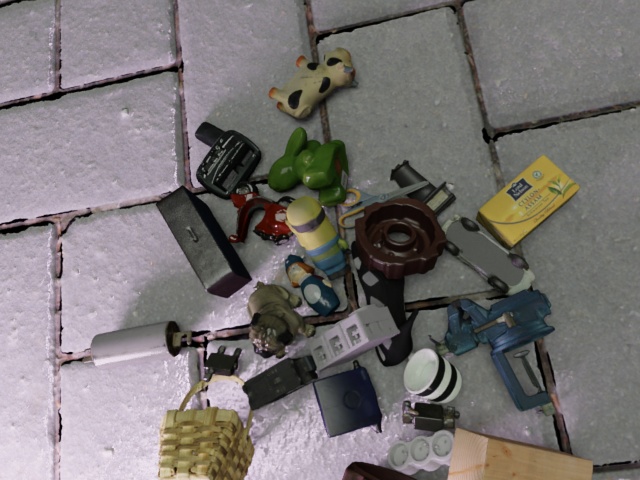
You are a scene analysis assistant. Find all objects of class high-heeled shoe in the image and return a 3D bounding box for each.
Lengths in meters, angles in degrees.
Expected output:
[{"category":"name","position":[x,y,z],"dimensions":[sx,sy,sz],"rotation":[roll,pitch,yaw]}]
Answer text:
[{"category":"high-heeled shoe","position":[0.111,0.124,1.067],"dimensions":[0.249,0.086,0.145],"rotation":[55,132,40]}]

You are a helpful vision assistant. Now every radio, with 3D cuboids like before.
[{"category":"radio","position":[-0.237,0.008,1.115],"dimensions":[0.073,0.131,0.230],"rotation":[-34,72,1]}]

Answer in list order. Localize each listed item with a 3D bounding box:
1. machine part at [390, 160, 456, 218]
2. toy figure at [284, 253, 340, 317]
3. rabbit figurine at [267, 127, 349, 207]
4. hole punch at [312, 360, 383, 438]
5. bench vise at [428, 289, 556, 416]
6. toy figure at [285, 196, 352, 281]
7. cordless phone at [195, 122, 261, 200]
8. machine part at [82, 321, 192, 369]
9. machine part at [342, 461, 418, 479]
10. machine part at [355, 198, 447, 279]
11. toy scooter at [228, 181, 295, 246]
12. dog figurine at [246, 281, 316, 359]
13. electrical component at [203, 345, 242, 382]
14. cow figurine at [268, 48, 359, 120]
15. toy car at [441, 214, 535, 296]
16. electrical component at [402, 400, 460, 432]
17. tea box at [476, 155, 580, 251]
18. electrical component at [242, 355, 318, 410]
[{"category":"machine part","position":[0.207,-0.107,1.108],"dimensions":[0.139,0.039,0.084],"rotation":[43,95,16]},{"category":"toy figure","position":[-0.022,0.086,1.091],"dimensions":[0.064,0.057,0.154],"rotation":[-40,71,-11]},{"category":"rabbit figurine","position":[-0.036,-0.156,1.131],"dimensions":[0.170,0.121,0.159],"rotation":[-4,71,25]},{"category":"hole punch","position":[0.049,0.303,1.007],"dimensions":[0.116,0.092,0.142],"rotation":[-19,69,2]},{"category":"bench vise","position":[0.330,0.204,0.962],"dimensions":[0.224,0.128,0.241],"rotation":[-25,68,6]},{"category":"toy figure","position":[0.001,-0.005,1.062],"dimensions":[0.082,0.089,0.180],"rotation":[-31,101,-14]},{"category":"cordless phone","position":[-0.238,-0.189,1.205],"dimensions":[0.184,0.088,0.146],"rotation":[32,84,28]},{"category":"machine part","position":[-0.381,0.217,1.117],"dimensions":[0.243,0.079,0.079],"rotation":[-12,74,8]},{"category":"machine part","position":[0.130,0.443,0.892],"dimensions":[0.201,0.201,0.087],"rotation":[16,75,15]},{"category":"machine part","position":[0.152,-0.004,1.039],"dimensions":[0.179,0.056,0.179],"rotation":[0,49,0]},{"category":"toy scooter","position":[-0.123,-0.040,1.133],"dimensions":[0.184,0.075,0.135],"rotation":[22,77,18]},{"category":"dog figurine","position":[-0.100,0.139,1.023],"dimensions":[0.121,0.190,0.172],"rotation":[-46,71,-3]},{"category":"electrical component","position":[-0.196,0.249,1.074],"dimensions":[0.063,0.021,0.094],"rotation":[6,33,13]},{"category":"cow figurine","position":[-0.003,-0.348,1.188],"dimensions":[0.127,0.085,0.195],"rotation":[39,83,24]},{"category":"toy car","position":[0.318,0.030,1.041],"dimensions":[0.202,0.056,0.073],"rotation":[40,92,19]},{"category":"electrical component","position":[0.200,0.314,0.972],"dimensions":[0.102,0.078,0.045],"rotation":[4,101,17]},{"category":"tea box","position":[0.401,-0.070,1.044],"dimensions":[0.169,0.068,0.098],"rotation":[-42,73,-1]},{"category":"electrical component","position":[-0.069,0.265,1.023],"dimensions":[0.134,0.115,0.058],"rotation":[-29,76,2]}]
